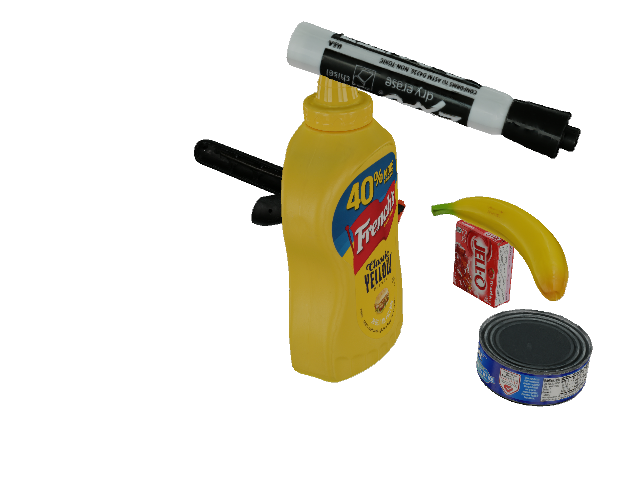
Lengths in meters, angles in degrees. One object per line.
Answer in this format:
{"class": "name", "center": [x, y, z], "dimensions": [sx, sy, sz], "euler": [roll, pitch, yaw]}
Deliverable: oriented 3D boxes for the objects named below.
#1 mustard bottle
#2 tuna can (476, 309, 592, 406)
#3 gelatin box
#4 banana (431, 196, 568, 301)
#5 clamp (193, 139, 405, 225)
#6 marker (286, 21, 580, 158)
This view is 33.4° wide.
{"class": "mustard bottle", "center": [0.014, -0.015, 0.655], "dimensions": [0.058, 0.192, 0.096], "euler": [14, 32, 31]}
{"class": "tuna can", "center": [0.164, 0.090, 0.823], "dimensions": [0.086, 0.034, 0.086], "euler": [1, 29, -1]}
{"class": "gelatin box", "center": [0.195, 0.026, 1.281], "dimensions": [0.030, 0.089, 0.073], "euler": [-19, 33, -31]}
{"class": "banana", "center": [0.195, 0.000, 1.072], "dimensions": [0.069, 0.037, 0.198], "euler": [-34, 38, -13]}
{"class": "clamp", "center": [-0.006, -0.038, 1.010], "dimensions": [0.209, 0.036, 0.165], "euler": [13, 20, -25]}
{"class": "marker", "center": [0.044, -0.060, 0.426], "dimensions": [0.121, 0.020, 0.020], "euler": [21, 5, 13]}
